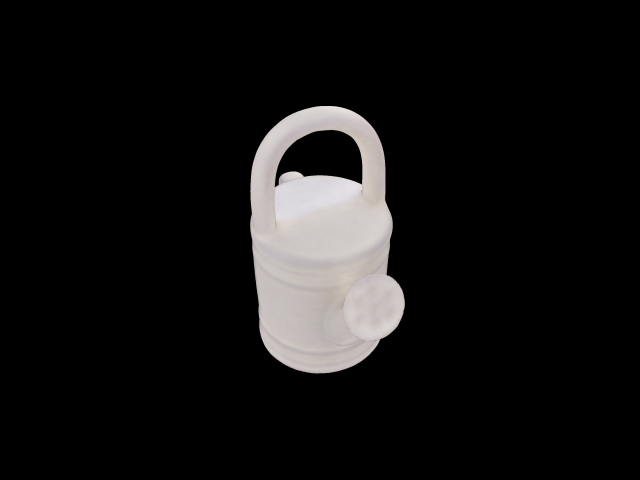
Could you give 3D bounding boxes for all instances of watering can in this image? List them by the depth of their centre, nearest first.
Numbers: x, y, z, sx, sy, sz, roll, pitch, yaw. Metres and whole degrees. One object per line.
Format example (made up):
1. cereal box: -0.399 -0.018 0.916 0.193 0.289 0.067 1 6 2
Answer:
1. watering can: 0.006 0.001 0.401 0.101 0.194 0.172 -31 50 -31
